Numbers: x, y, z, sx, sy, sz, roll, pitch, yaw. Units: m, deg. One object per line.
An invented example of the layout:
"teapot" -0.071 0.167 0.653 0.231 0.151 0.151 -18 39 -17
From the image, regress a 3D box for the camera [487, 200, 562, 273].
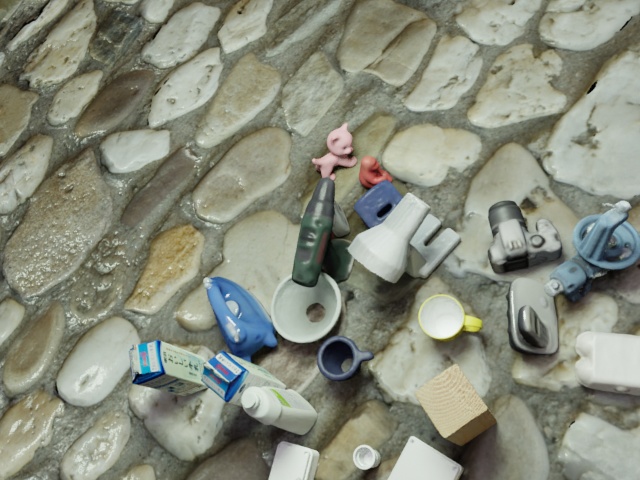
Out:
"camera" 0.405 -0.018 1.170 0.143 0.101 0.137 -15 63 14

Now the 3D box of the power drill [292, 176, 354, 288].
"power drill" 0.011 0.004 1.248 0.075 0.209 0.230 10 72 24

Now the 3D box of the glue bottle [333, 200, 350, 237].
"glue bottle" 0.020 -0.071 1.298 0.037 0.173 0.078 -22 62 11

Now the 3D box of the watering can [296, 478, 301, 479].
"watering can" 0.021 0.497 1.041 0.172 0.194 0.101 1 68 21

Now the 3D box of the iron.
"iron" -0.209 0.158 1.305 0.118 0.142 0.257 -39 60 1

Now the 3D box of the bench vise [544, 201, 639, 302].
"bench vise" 0.507 0.026 1.043 0.121 0.220 0.207 29 80 29

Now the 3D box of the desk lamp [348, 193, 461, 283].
"desk lamp" 0.174 0.003 1.184 0.203 0.214 0.117 -47 60 -3

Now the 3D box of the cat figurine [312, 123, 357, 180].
"cat figurine" 0.035 -0.217 1.387 0.128 0.118 0.067 -38 60 2

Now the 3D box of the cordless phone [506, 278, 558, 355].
"cordless phone" 0.391 0.131 1.062 0.094 0.185 0.147 -7 66 18

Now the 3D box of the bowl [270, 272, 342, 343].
"bowl" -0.021 0.154 1.274 0.167 0.075 0.167 -8 66 18

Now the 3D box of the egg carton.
"egg carton" 0.540 0.223 1.032 0.150 0.070 0.107 2 69 22

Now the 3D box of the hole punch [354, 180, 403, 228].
"hole punch" 0.148 -0.066 1.294 0.108 0.091 0.101 -41 60 1

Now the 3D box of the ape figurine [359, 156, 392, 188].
"ape figurine" 0.122 -0.165 1.346 0.076 0.092 0.078 -12 64 16

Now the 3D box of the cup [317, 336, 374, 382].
"cup" 0.063 0.251 1.188 0.117 0.095 0.091 -10 65 17
